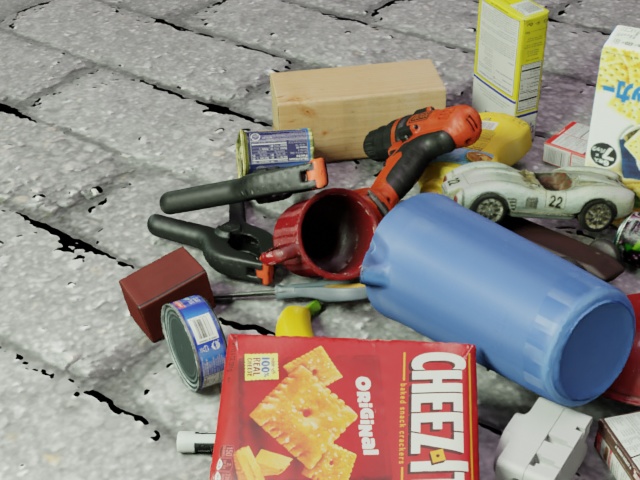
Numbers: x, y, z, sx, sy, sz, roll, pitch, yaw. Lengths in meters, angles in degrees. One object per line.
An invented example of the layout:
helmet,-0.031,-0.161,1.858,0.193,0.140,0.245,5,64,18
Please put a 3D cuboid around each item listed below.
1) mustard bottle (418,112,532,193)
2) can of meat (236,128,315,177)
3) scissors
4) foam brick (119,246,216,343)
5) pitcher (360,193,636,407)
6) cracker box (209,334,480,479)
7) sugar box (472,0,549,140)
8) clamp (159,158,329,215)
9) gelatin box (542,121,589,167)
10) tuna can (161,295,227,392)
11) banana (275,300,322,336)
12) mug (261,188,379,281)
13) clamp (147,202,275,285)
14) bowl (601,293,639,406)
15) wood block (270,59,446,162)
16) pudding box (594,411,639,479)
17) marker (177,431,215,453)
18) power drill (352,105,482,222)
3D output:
mustard bottle,0.169,-0.085,1.248,0.096,0.058,0.191,10,36,32
can of meat,-0.053,-0.096,1.248,0.084,0.057,0.102,-4,-7,-8
scissors,-0.026,0.054,1.073,0.201,0.016,0.096,-6,5,-7
foam brick,-0.152,0.055,1.068,0.078,0.053,0.051,-29,44,-21
pitcher,0.168,0.051,0.968,0.149,0.145,0.243,-48,39,-10
cracker box,0.022,0.162,0.875,0.214,0.072,0.164,1,50,5
sugar box,0.234,-0.215,1.327,0.048,0.176,0.093,-19,40,-20
clamp,-0.048,-0.058,1.116,0.164,0.036,0.210,-11,1,-40
gelatin box,0.327,-0.107,1.299,0.089,0.030,0.073,25,42,32
tuna can,-0.115,0.095,0.990,0.033,0.086,0.086,-18,39,-24
banana,0.003,0.114,1.000,0.069,0.037,0.198,-14,38,-16
mug,-0.007,0.001,1.089,0.117,0.093,0.082,-25,6,-24
clamp,-0.095,-0.006,1.172,0.120,0.039,0.172,-32,47,-33
bowl,0.307,0.090,0.971,0.162,0.055,0.162,-5,21,2
wood block,0.046,-0.160,1.334,0.206,0.090,0.091,-6,36,-5
pudding box,0.301,0.180,0.893,0.113,0.039,0.090,-7,33,-12
marker,-0.064,0.177,0.930,0.121,0.020,0.020,1,36,3
power drill,0.072,-0.077,1.197,0.187,0.057,0.185,-49,21,-28
